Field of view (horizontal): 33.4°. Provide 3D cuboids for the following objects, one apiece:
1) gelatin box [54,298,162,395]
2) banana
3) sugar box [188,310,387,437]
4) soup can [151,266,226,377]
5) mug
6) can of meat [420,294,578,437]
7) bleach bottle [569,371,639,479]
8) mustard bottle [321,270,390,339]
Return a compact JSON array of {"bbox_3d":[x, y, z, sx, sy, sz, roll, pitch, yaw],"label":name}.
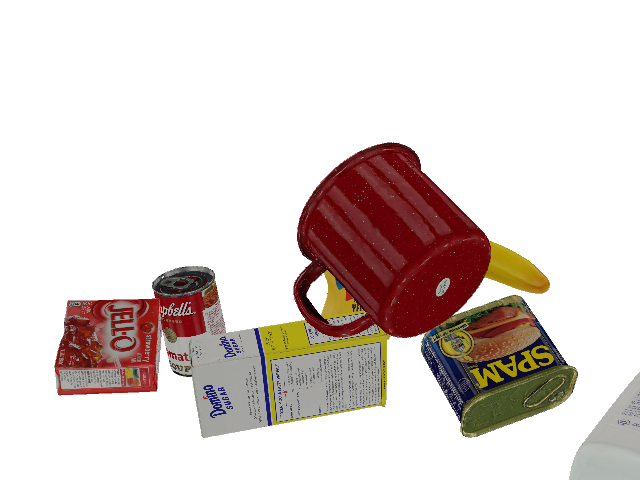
[{"bbox_3d":[-0.159,0.078,0.810,0.073,0.030,0.089,-1,31,-4],"label":"gelatin box"},{"bbox_3d":[0.134,0.020,1.085,0.198,0.037,0.069,6,43,11],"label":"banana"},{"bbox_3d":[-0.028,0.120,0.973,0.176,0.093,0.048,-7,36,-6],"label":"sugar box"},{"bbox_3d":[-0.139,0.087,1.156,0.068,0.102,0.068,-7,24,3],"label":"soup can"},{"bbox_3d":[0.037,0.011,0.631,0.117,0.082,0.093,-39,-33,-4],"label":"mug"},{"bbox_3d":[0.143,0.100,0.871,0.102,0.084,0.057,-17,-39,-13],"label":"can of meat"},{"bbox_3d":[0.241,0.101,0.640,0.103,0.068,0.250,18,29,31],"label":"bleach bottle"},{"bbox_3d":[0.052,0.046,1.404,0.096,0.192,0.058,-4,25,-16],"label":"mustard bottle"}]
